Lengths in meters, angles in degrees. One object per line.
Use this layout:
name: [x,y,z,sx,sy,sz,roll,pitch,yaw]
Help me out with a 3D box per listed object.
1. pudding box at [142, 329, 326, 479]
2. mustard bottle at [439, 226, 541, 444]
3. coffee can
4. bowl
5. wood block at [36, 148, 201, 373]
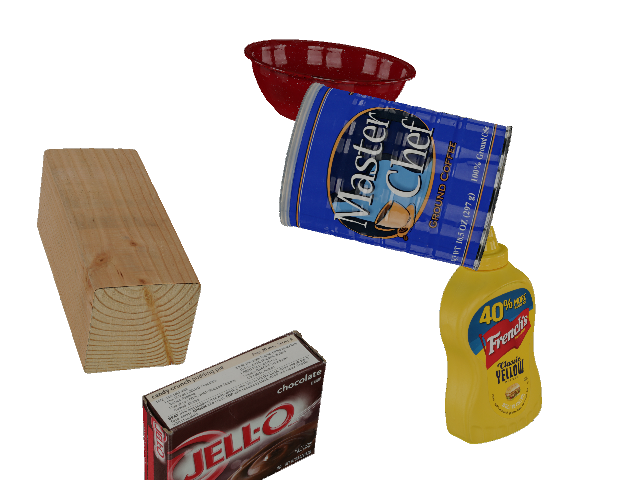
pudding box: [-0.054,0.115,0.660,0.113,0.090,0.039,-23,49,-30]
mustard bottle: [0.150,0.078,0.950,0.096,0.191,0.058,-17,21,-29]
coffee can: [0.052,-0.045,0.740,0.140,0.103,0.102,13,2,7]
bowl: [0.006,-0.144,1.001,0.162,0.055,0.162,7,22,-3]
wood block: [-0.183,0.011,0.940,0.090,0.091,0.206,-2,37,-27]
